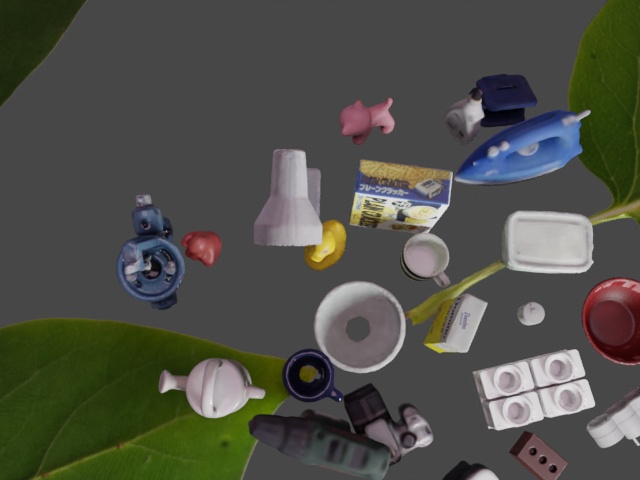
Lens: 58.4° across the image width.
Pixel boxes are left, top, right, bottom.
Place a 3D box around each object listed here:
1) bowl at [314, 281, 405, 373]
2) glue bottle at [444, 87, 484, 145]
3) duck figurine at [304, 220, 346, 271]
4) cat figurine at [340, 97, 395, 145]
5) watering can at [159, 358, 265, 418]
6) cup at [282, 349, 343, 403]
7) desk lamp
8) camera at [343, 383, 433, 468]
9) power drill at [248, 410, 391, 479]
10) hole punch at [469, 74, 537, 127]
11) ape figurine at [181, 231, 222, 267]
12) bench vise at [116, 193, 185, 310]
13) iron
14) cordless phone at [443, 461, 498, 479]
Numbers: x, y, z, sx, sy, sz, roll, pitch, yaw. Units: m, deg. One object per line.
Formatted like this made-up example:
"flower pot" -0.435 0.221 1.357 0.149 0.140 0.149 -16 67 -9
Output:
"bowl" 0.072 0.163 1.066 0.167 0.075 0.167 0 77 0
"glue bottle" 0.288 -0.249 1.110 0.037 0.173 0.078 -31 79 -7
"duck figurine" 0.010 0.004 1.096 0.077 0.086 0.105 31 79 7
"cat figurine" 0.089 -0.244 1.136 0.128 0.118 0.067 -27 79 -6
"watering can" -0.186 0.255 0.982 0.173 0.194 0.101 -15 77 -3
"cup" -0.009 0.252 1.035 0.117 0.095 0.092 34 79 7
"desk lamp" -0.054 -0.067 1.046 0.118 0.213 0.203 0 77 0
"camera" 0.111 0.322 1.017 0.143 0.101 0.137 -25 78 -6
"power drill" -0.001 0.335 0.958 0.229 0.208 0.076 16 78 3
"hole punch" 0.371 -0.293 1.163 0.108 0.091 0.101 -7 77 -2
"ape figurine" -0.226 0.012 1.089 0.076 0.092 0.078 -29 79 -6
"bench vise" -0.323 0.016 1.022 0.121 0.220 0.207 -28 79 -6
"iron" 0.392 -0.183 1.113 0.258 0.141 0.118 -21 78 -5
"cordless phone" 0.248 0.447 0.946 0.148 0.185 0.094 -44 81 -9
